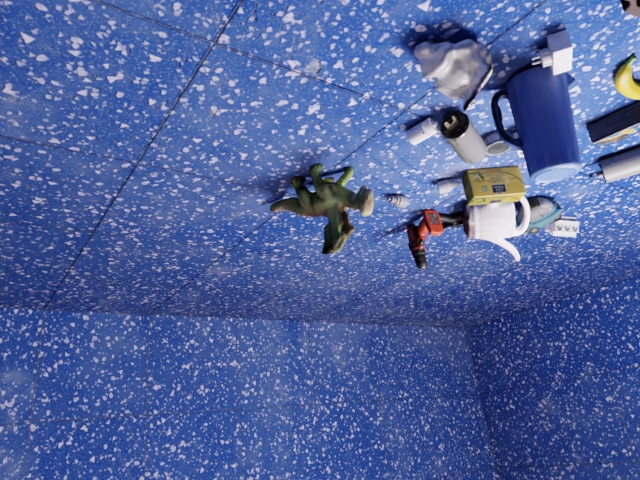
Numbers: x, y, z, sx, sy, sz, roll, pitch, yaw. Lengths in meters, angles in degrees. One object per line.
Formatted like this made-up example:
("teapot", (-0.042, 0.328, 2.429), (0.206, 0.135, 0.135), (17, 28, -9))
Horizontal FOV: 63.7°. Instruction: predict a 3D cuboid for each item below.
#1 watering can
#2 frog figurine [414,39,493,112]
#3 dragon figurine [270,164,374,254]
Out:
("watering can", (0.625, -0.040, 1.834), (0.224, 0.106, 0.339), (-3, 132, 13))
("frog figurine", (0.270, -0.363, 1.068), (0.159, 0.124, 0.135), (32, 164, 2))
("dragon figurine", (0.005, -0.075, 1.494), (0.122, 0.247, 0.405), (9, 151, -42))
